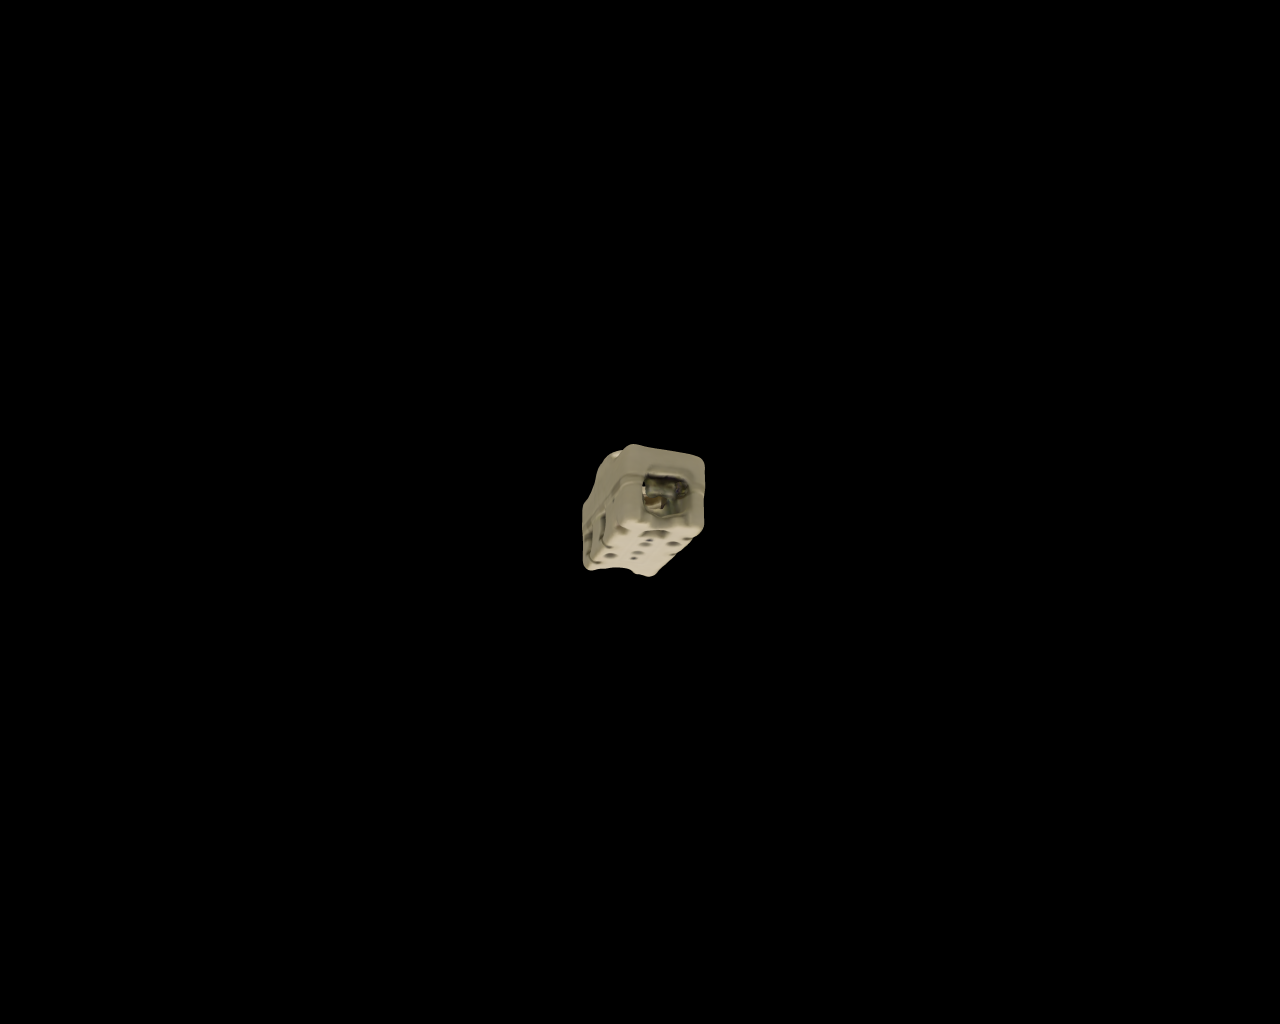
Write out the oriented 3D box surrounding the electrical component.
[{"bbox_3d":[0.001,-0.003,0.650,0.050,0.056,0.089,8,-26,-18],"label":"electrical component"}]
